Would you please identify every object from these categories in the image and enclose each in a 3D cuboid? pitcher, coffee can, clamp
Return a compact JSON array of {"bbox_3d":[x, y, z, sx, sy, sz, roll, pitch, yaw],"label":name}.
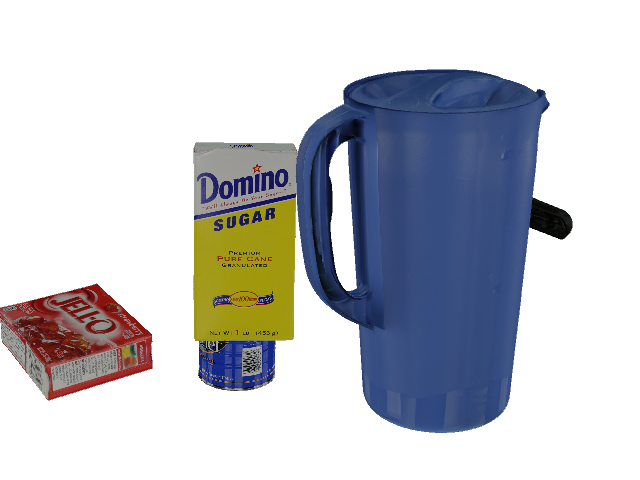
[{"bbox_3d":[0.073,0.008,0.743,0.149,0.243,0.144,5,21,16],"label":"pitcher"},{"bbox_3d":[-0.108,0.110,1.386,0.103,0.140,0.103,2,19,-1],"label":"coffee can"},{"bbox_3d":[0.166,-0.034,0.969,0.120,0.039,0.171,-1,28,12],"label":"clamp"}]

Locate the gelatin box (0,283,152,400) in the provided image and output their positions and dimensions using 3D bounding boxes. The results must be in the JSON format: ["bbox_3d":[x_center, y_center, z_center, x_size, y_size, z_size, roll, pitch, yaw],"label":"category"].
[{"bbox_3d":[-0.162,0.064,0.704,0.073,0.030,0.089,-14,29,-31],"label":"gelatin box"}]

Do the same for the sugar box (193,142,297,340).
[{"bbox_3d":[-0.069,0.001,0.963,0.093,0.176,0.048,-1,15,-5],"label":"sugar box"}]
